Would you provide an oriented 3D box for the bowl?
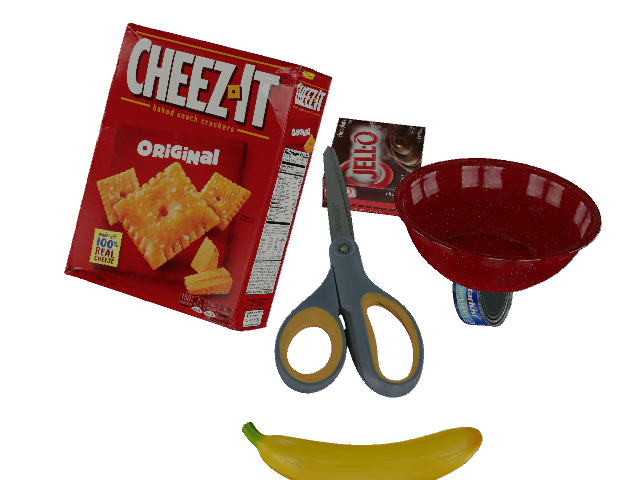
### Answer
[{"bbox_3d":[0.135,-0.006,0.844,0.162,0.055,0.162,2,31,-2],"label":"bowl"}]

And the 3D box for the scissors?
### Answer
[{"bbox_3d":[-0.001,0.020,0.669,0.096,0.202,0.016,-17,-39,-11],"label":"scissors"}]

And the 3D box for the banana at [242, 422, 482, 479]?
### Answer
[{"bbox_3d":[0.038,0.169,0.843,0.197,0.037,0.069,4,40,-8],"label":"banana"}]

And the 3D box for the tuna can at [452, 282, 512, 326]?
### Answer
[{"bbox_3d":[0.177,0.050,1.159,0.034,0.086,0.086,1,0,34],"label":"tuna can"}]

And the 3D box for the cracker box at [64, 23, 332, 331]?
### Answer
[{"bbox_3d":[-0.101,-0.051,0.861,0.164,0.214,0.072,17,6,21],"label":"cracker box"}]

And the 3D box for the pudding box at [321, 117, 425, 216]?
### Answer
[{"bbox_3d":[0.053,-0.073,1.047,0.090,0.039,0.113,8,38,5],"label":"pudding box"}]
